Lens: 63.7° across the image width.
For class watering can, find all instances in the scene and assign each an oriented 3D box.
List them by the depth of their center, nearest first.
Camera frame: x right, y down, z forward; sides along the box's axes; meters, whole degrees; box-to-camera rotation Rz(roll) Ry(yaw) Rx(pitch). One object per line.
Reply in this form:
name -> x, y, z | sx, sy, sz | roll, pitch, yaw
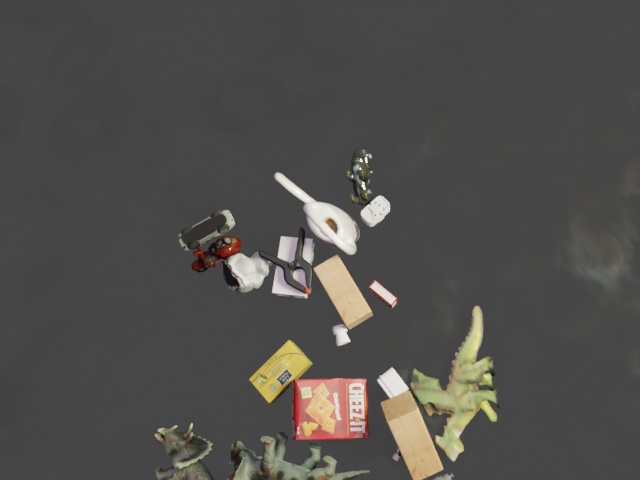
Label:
watering can -> 0.005, -0.082, 1.633 | 0.103, 0.223, 0.351 | -46, 71, 12

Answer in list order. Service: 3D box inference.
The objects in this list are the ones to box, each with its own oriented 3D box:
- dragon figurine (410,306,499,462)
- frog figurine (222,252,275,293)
dragon figurine -> 0.377, 0.407, 1.476 | 0.242, 0.120, 0.417 | -9, 69, 14
frog figurine -> -0.232, 0.094, 1.683 | 0.139, 0.120, 0.161 | 38, 45, 26
